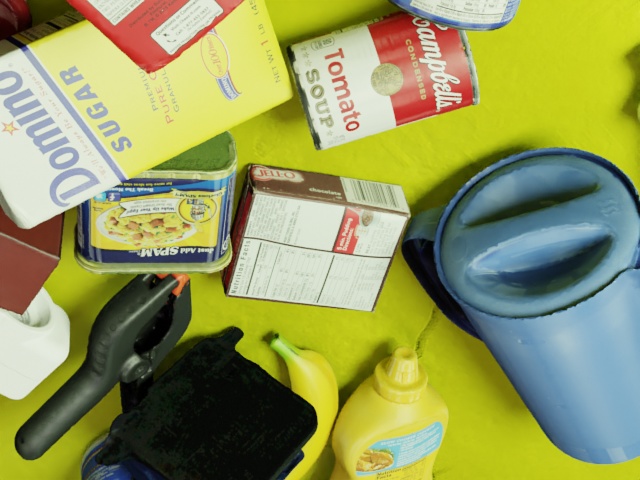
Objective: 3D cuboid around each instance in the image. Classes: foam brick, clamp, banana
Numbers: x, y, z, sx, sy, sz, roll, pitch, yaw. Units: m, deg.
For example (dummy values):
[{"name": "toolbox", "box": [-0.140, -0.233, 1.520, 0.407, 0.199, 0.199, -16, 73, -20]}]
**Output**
[{"name": "foam brick", "box": [-0.194, -0.002, 0.665, 0.051, 0.078, 0.053, 28, 118, -26]}, {"name": "clamp", "box": [-0.134, 0.085, 0.758, 0.172, 0.039, 0.120, -52, 159, 15]}, {"name": "banana", "box": [-0.028, 0.154, 0.848, 0.069, 0.037, 0.198, 20, 122, 2]}]

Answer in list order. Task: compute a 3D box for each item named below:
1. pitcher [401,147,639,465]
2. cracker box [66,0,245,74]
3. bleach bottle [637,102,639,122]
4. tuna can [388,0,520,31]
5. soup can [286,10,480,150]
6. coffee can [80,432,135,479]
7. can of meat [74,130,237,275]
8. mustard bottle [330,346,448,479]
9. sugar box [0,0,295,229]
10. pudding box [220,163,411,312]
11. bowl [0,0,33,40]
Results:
[{"name": "pitcher", "box": [0.168, 0.057, 0.751, 0.145, 0.149, 0.242, -30, 136, 3]}, {"name": "cracker box", "box": [-0.132, -0.193, 0.475, 0.072, 0.164, 0.213, -38, 125, 15]}, {"name": "bleach bottle", "box": [0.282, -0.038, 0.741, 0.103, 0.068, 0.250, -34, 124, 15]}, {"name": "tuna can", "box": [0.074, -0.151, 0.597, 0.086, 0.086, 0.034, 5, 128, -15]}, {"name": "soup can", "box": [0.037, -0.099, 0.641, 0.102, 0.068, 0.068, -16, 129, 2]}, {"name": "coffee can", "box": [-0.133, 0.226, 0.810, 0.102, 0.140, 0.103, -4, 130, -5]}, {"name": "can of meat", "box": [-0.103, -0.027, 0.669, 0.102, 0.057, 0.084, 0, 135, -11]}, {"name": "mustard bottle", "box": [0.054, 0.161, 0.849, 0.096, 0.058, 0.192, -12, 130, -24]}, {"name": "sugar box", "box": [-0.108, -0.086, 0.590, 0.176, 0.048, 0.093, -31, 119, -20]}, {"name": "pudding box", "box": [-0.005, 0.001, 0.730, 0.113, 0.039, 0.090, 9, 124, -15]}, {"name": "bowl", "box": [-0.236, -0.097, 0.566, 0.162, 0.162, 0.055, -43, 81, 21]}]
